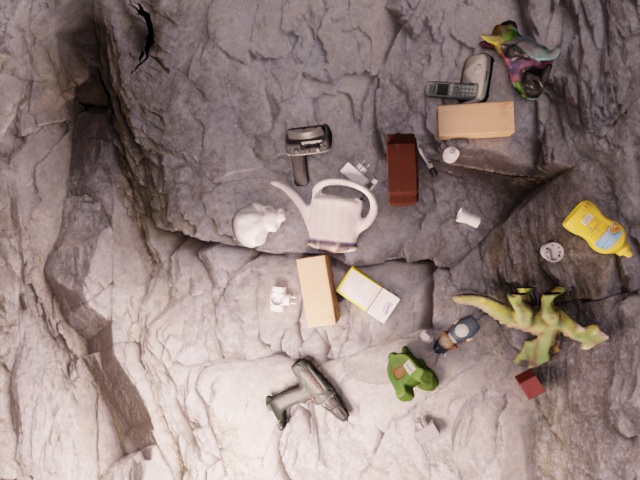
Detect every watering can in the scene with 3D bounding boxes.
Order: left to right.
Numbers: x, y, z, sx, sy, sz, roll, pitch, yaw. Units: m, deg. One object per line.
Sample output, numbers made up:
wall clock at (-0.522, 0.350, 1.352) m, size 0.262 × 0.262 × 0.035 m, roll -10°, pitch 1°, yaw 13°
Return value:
watering can at (0.005, -0.079, 1.563) m, size 0.348 × 0.104 × 0.224 m, roll 7°, pitch 92°, yaw 18°

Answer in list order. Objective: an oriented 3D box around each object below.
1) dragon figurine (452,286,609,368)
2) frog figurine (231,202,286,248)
dragon figurine at (0.590, 0.252, 1.455) m, size 0.410 × 0.123 × 0.241 m, roll -4°, pitch 98°, yaw 10°
frog figurine at (-0.186, -0.050, 1.588) m, size 0.159 × 0.121 × 0.139 m, roll -11°, pitch 69°, yaw 22°
